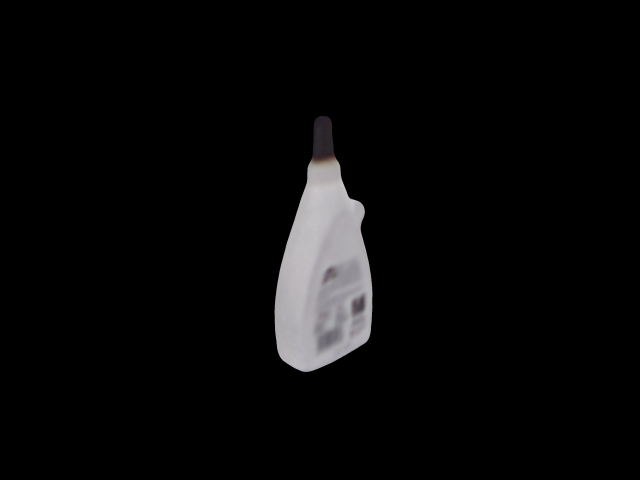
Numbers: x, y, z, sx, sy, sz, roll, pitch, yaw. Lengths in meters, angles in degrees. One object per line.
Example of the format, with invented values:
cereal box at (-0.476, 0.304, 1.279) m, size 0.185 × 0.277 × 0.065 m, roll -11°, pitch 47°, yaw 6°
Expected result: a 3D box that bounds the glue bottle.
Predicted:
glue bottle at (0.004, 0.001, 0.400) m, size 0.078 × 0.173 × 0.037 m, roll -18°, pitch 26°, yaw -41°
